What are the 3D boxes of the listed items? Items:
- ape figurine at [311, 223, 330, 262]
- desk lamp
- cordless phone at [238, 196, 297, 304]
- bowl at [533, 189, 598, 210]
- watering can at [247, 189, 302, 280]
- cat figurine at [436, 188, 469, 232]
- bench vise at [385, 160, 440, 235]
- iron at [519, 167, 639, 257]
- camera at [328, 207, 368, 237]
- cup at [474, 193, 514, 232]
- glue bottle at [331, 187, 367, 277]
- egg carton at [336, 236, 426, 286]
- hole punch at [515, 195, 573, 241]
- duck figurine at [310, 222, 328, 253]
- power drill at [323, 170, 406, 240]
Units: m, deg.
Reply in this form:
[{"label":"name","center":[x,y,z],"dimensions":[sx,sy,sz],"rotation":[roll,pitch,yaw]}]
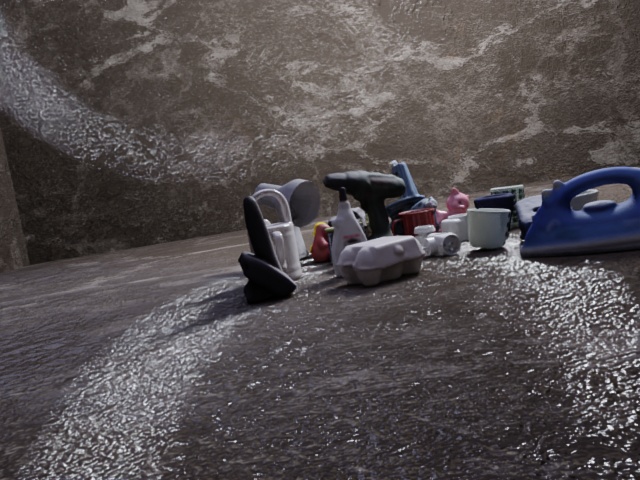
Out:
[{"label":"ape figurine","center":[0.013,0.005,1.393],"dimensions":[0.076,0.092,0.078],"rotation":[-9,6,5]},{"label":"desk lamp","center":[-0.094,-0.049,1.493],"dimensions":[0.202,0.213,0.118],"rotation":[-4,7,42]},{"label":"cordless phone","center":[-0.107,0.011,1.039],"dimensions":[0.094,0.185,0.147],"rotation":[-11,6,-15]},{"label":"bowl","center":[0.554,-0.068,1.319],"dimensions":[0.167,0.075,0.167],"rotation":[-9,5,1]},{"label":"watering can","center":[-0.106,-0.010,1.205],"dimensions":[0.101,0.194,0.172],"rotation":[-13,7,-37]},{"label":"cat figurine","center":[0.365,-0.086,1.601],"dimensions":[0.128,0.118,0.067],"rotation":[-10,6,-4]},{"label":"bench vise","center":[0.262,-0.121,1.600],"dimensions":[0.122,0.220,0.206],"rotation":[-14,7,-41]},{"label":"iron","center":[0.465,-0.054,0.970],"dimensions":[0.257,0.141,0.119],"rotation":[-8,6,17]},{"label":"camera","center":[0.081,-0.041,1.709],"dimensions":[0.142,0.101,0.137],"rotation":[-7,6,24]},{"label":"cup","center":[0.419,-0.060,1.365],"dimensions":[0.091,0.095,0.118],"rotation":[-8,6,18]},{"label":"glue bottle","center":[0.054,-0.018,1.125],"dimensions":[0.078,0.173,0.037],"rotation":[-12,6,-21]},{"label":"egg carton","center":[0.110,0.035,1.026],"dimensions":[0.151,0.069,0.107],"rotation":[-13,7,-35]},{"label":"hole punch","center":[0.451,-0.042,1.139],"dimensions":[0.108,0.091,0.101],"rotation":[-8,6,12]},{"label":"duck figurine","center":[0.006,-0.005,1.541],"dimensions":[0.077,0.086,0.104],"rotation":[-10,6,-10]},{"label":"power drill","center":[0.126,-0.083,1.503],"dimensions":[0.230,0.208,0.075],"rotation":[-12,6,-25]}]
